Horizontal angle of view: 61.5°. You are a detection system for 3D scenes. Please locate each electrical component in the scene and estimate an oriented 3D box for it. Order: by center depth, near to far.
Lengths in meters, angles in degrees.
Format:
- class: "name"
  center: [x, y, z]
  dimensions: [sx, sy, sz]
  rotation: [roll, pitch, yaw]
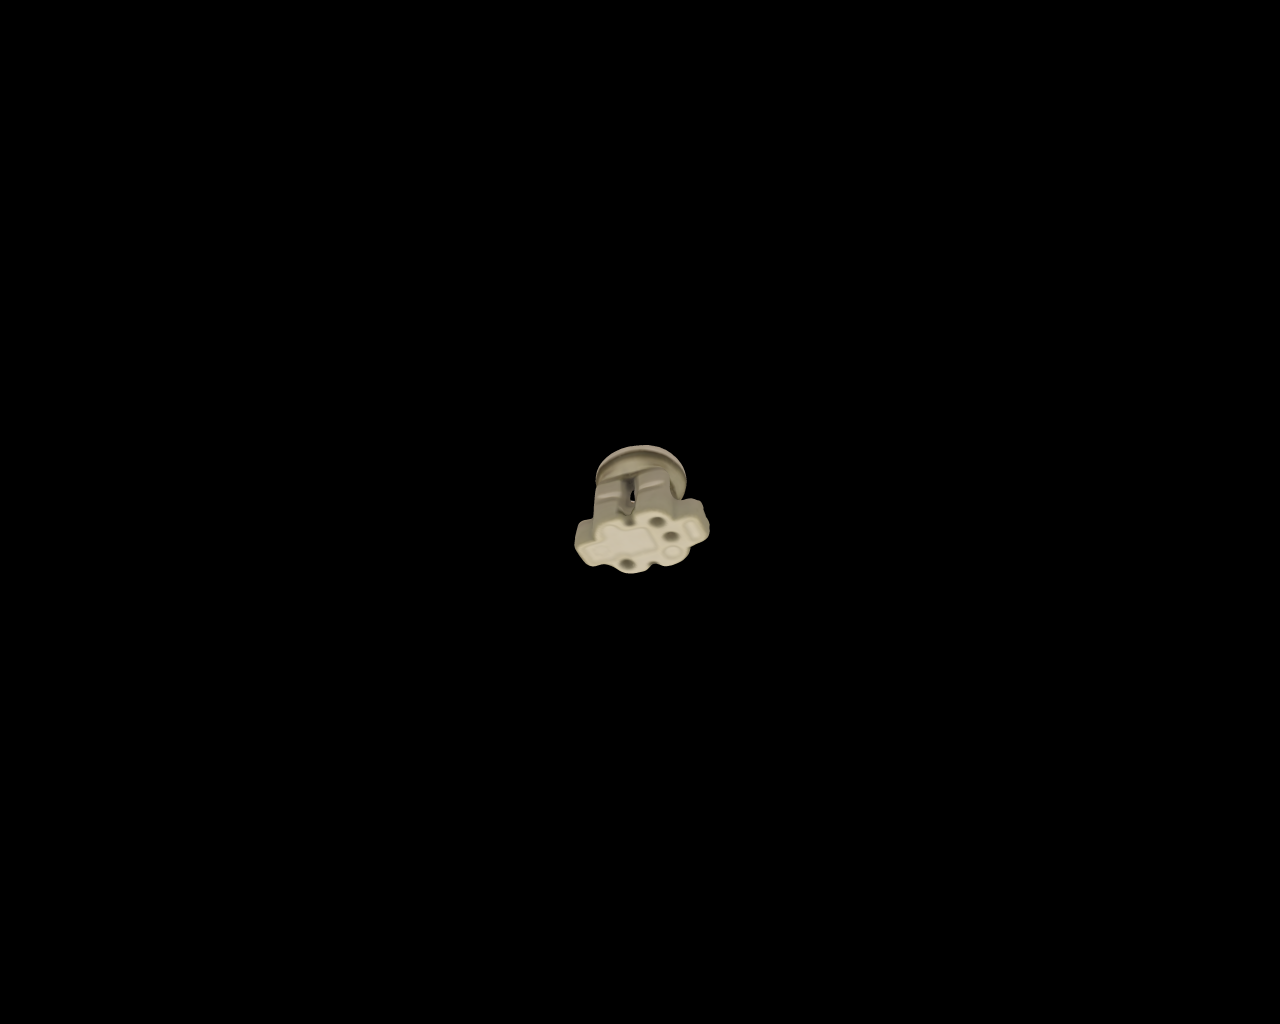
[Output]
- class: "electrical component"
  center: [0.001, -0.003, 0.650]
  dimensions: [0.078, 0.057, 0.058]
  rotation: [-14, -43, 15]
